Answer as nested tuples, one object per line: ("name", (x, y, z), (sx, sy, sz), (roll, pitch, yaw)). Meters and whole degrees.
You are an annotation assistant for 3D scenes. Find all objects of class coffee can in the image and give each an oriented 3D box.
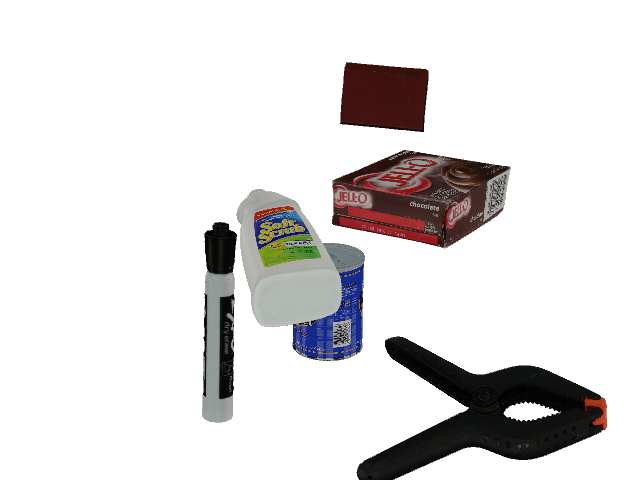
("coffee can", (0.011, 0.086, 1.519), (0.103, 0.140, 0.103), (0, 20, 0))

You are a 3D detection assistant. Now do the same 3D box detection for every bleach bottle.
("bleach bottle", (-0.054, 0.005, 1.237), (0.102, 0.068, 0.251), (-8, 29, -13))

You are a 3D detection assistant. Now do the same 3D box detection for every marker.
("marker", (-0.060, 0.049, 0.631), (0.020, 0.121, 0.020), (2, 15, -1))

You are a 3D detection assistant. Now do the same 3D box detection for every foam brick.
("foam brick", (0.058, -0.131, 0.971), (0.078, 0.051, 0.053), (6, 16, 4))

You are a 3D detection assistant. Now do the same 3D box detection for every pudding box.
("pudding box", (0.073, -0.032, 0.766), (0.090, 0.039, 0.113), (13, 20, 29))

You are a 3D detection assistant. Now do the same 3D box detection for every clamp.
("clamp", (0.136, 0.153, 0.917), (0.210, 0.036, 0.164), (4, 42, 21))
